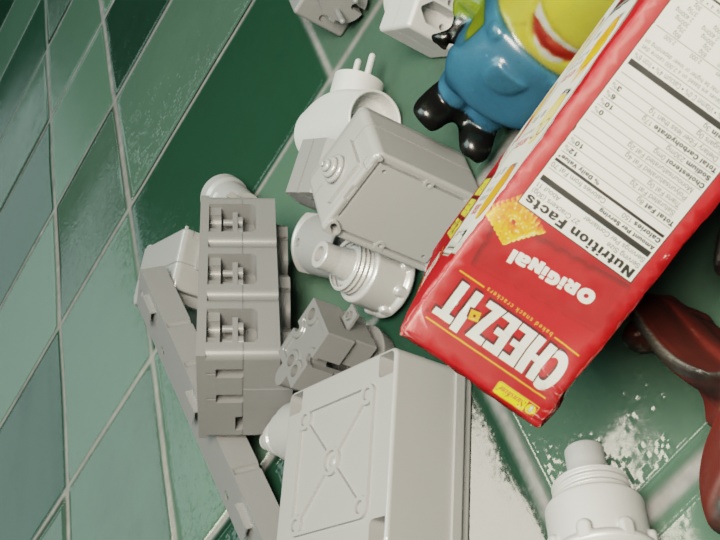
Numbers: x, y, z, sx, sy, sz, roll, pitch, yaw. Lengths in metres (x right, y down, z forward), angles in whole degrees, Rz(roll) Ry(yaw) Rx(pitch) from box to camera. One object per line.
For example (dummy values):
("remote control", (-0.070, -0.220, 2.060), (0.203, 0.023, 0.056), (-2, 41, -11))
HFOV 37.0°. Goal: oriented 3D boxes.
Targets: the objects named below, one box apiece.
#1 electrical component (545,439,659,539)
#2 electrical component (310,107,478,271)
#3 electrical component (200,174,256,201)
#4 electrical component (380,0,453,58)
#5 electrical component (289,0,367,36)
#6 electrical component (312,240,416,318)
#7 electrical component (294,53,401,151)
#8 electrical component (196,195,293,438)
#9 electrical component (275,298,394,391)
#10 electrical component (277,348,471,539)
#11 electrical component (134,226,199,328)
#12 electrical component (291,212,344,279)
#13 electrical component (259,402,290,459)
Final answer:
("electrical component", (0.100, 0.103, 0.460), (0.048, 0.048, 0.062), (-44, 31, 36))
("electrical component", (0.015, -0.052, 0.642), (0.061, 0.096, 0.061), (-51, 34, 28))
("electrical component", (-0.107, -0.055, 0.901), (0.046, 0.040, 0.040), (36, 103, 53))
("electrical component", (0.041, -0.183, 0.732), (0.077, 0.047, 0.065), (14, 83, 60))
("electrical component", (-0.016, -0.219, 0.849), (0.065, 0.047, 0.076), (-53, 33, 25))
("electrical component", (0.000, 0.000, 0.668), (0.048, 0.062, 0.048), (-36, 43, 43))
("electrical component", (-0.005, -0.117, 0.770), (0.077, 0.043, 0.079), (-5, 67, 57))
("electrical component", (-0.081, 0.030, 0.752), (0.089, 0.062, 0.150), (97, 170, -45))
("electrical component", (-0.012, 0.052, 0.661), (0.066, 0.055, 0.048), (-56, 32, 21))
("electrical component", (0.006, 0.111, 0.593), (0.109, 0.056, 0.108), (-30, 48, 48))
("electrical component", (-0.138, 0.008, 0.886), (0.096, 0.062, 0.061), (-19, 56, 53))
("electrical component", (-0.021, -0.016, 0.731), (0.081, 0.043, 0.043), (12, 82, 60))
("electrical component", (-0.039, 0.104, 0.688), (0.078, 0.040, 0.040), (-25, 52, 50))
